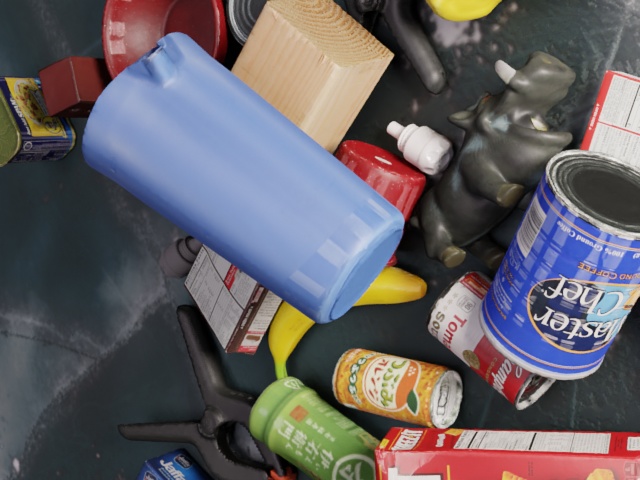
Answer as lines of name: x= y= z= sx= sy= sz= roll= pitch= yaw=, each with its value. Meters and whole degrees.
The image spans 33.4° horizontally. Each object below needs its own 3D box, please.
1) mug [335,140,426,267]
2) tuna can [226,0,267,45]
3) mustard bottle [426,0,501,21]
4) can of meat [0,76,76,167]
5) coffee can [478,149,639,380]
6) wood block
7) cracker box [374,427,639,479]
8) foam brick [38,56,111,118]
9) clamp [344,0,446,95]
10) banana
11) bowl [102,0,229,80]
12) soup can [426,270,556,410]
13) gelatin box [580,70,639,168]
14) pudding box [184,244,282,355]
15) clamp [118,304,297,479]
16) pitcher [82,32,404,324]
mug: x=0.037 y=-0.039 z=0.935 sx=0.081 sy=0.093 sz=0.117 roll=-67 pitch=24 yaw=17
tuna can: x=-0.047 y=-0.218 z=0.999 sx=0.086 sy=0.033 sz=0.086 roll=5 pitch=99 yaw=36
mustard bottle: x=0.075 y=-0.267 z=0.862 sx=0.058 sy=0.096 sz=0.192 roll=-42 pitch=71 yaw=34
can of meat: x=-0.332 y=-0.135 z=1.192 sx=0.058 sy=0.083 sz=0.102 roll=-37 pitch=74 yaw=34
coffee can: x=0.189 y=0.019 z=0.790 sx=0.103 sy=0.102 sz=0.140 roll=40 pitch=132 yaw=26
wood block: x=-0.037 y=-0.104 z=0.941 sx=0.091 sy=0.090 sz=0.206 roll=44 pitch=125 yaw=16
cracker box: x=0.155 y=0.238 z=0.846 sx=0.214 sy=0.072 sz=0.164 roll=-2 pitch=95 yaw=18
foam brick: x=-0.247 y=-0.161 z=1.129 sx=0.053 sy=0.078 sz=0.051 roll=-15 pitch=85 yaw=37
clamp: x=0.059 y=-0.201 z=0.920 sx=0.120 sy=0.039 sz=0.171 roll=11 pitch=110 yaw=29
banana: x=0.012 y=0.063 z=0.993 sx=0.198 sy=0.037 sz=0.069 roll=-35 pitch=96 yaw=36
bowl: x=-0.143 y=-0.205 z=1.059 sx=0.162 sy=0.055 sz=0.162 roll=5 pitch=99 yaw=36
soup can: x=0.146 y=0.080 z=0.872 sx=0.102 sy=0.068 sz=0.069 roll=41 pitch=118 yaw=26
gelatin box: x=0.247 y=-0.080 z=0.800 sx=0.089 sy=0.030 sz=0.073 roll=25 pitch=109 yaw=32
pudding box: x=-0.083 y=0.042 z=1.040 sx=0.114 sy=0.039 sz=0.090 roll=53 pitch=126 yaw=44
clamp: x=-0.113 y=0.191 z=1.094 sx=0.210 sy=0.036 sz=0.165 roll=41 pitch=109 yaw=23
pitcher: x=-0.058 y=-0.040 z=0.851 sx=0.243 sy=0.149 sz=0.145 roll=38 pitch=108 yaw=13
